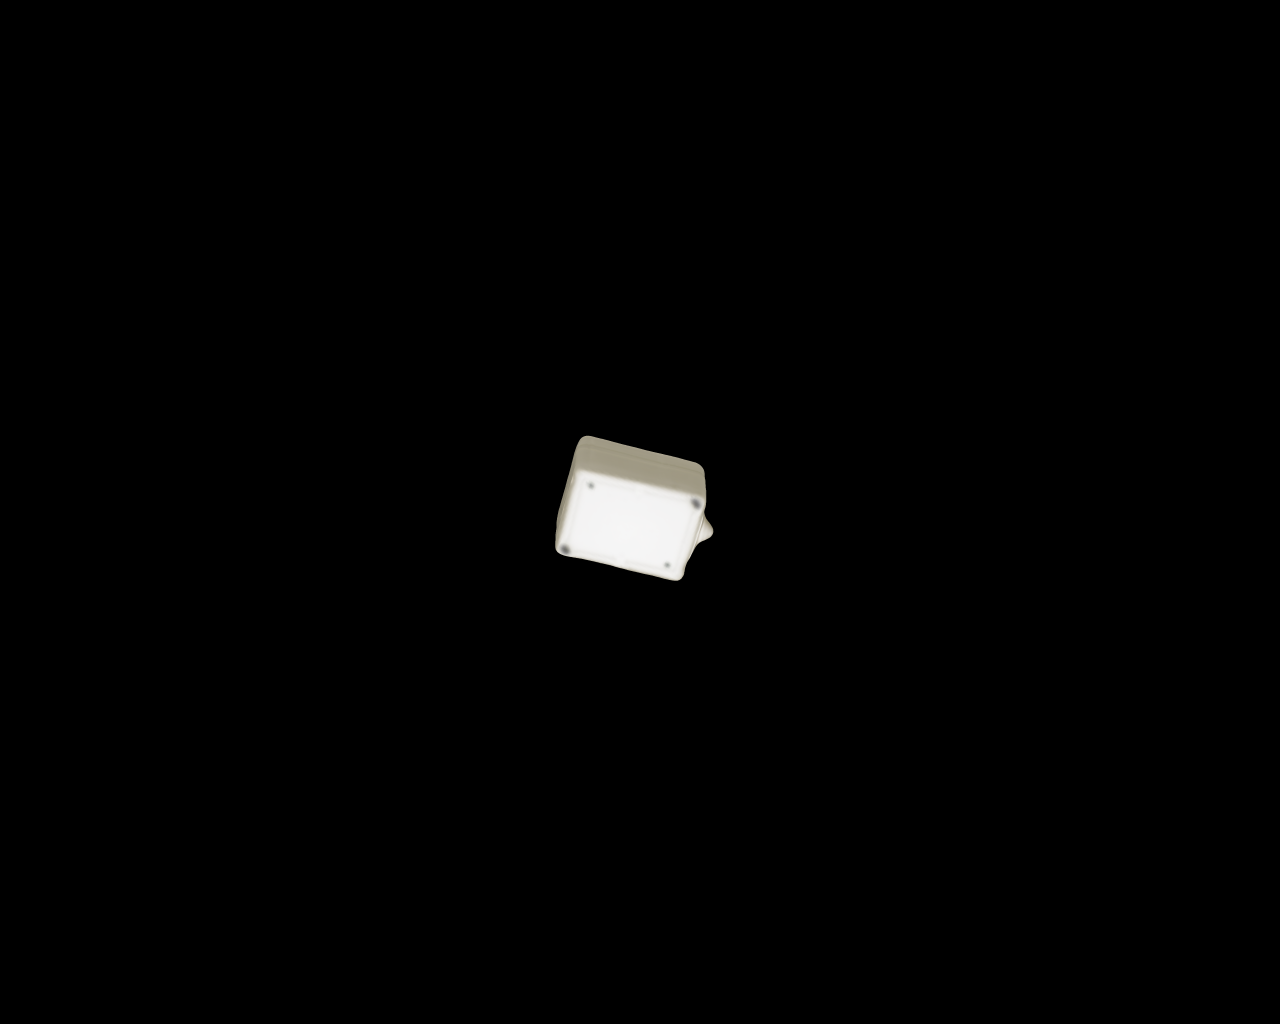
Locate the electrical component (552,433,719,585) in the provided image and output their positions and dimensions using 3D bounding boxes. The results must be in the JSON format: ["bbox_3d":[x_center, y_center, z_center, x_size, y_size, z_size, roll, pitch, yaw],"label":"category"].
[{"bbox_3d":[0.001,-0.003,0.650,0.096,0.061,0.061,14,26,-7],"label":"electrical component"}]
